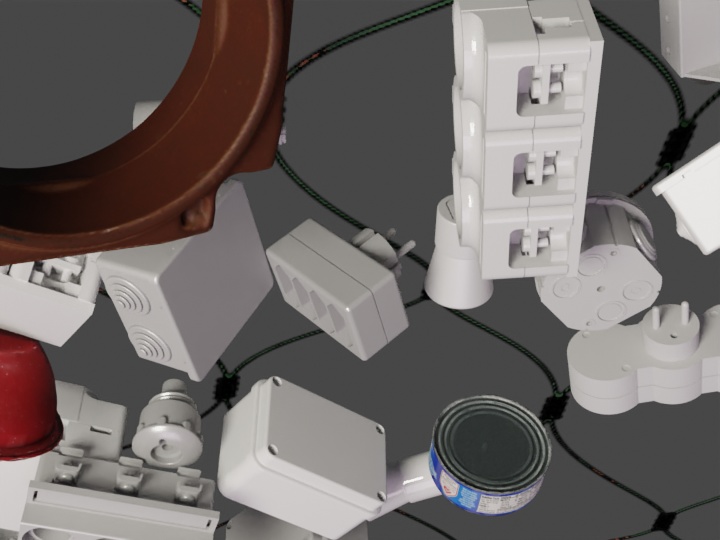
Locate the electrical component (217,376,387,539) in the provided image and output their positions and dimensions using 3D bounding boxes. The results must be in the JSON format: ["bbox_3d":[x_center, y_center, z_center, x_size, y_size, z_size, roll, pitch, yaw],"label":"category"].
[{"bbox_3d":[-0.039,0.135,0.776,0.113,0.078,0.057,28,129,-26],"label":"electrical component"}]

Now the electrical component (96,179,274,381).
[{"bbox_3d":[-0.102,0.002,0.635,0.048,0.099,0.099,14,139,26],"label":"electrical component"}]

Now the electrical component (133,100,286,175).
[{"bbox_3d":[-0.082,-0.074,0.600,0.081,0.043,0.043,-2,133,0],"label":"electrical component"}]

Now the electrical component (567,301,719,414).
[{"bbox_3d":[0.209,0.048,0.722,0.138,0.052,0.073,-10,133,7],"label":"electrical component"}]

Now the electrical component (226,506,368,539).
[{"bbox_3d":[-0.052,0.216,0.852,0.057,0.078,0.113,31,125,-31],"label":"electrical component"}]

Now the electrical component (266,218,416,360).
[{"bbox_3d":[0.000,0.000,0.660,0.076,0.083,0.047,-37,136,-20],"label":"electrical component"}]

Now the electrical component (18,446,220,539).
[{"bbox_3d":[-0.161,0.165,0.721,0.121,0.063,0.078,13,132,-12],"label":"electrical component"}]

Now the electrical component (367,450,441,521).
[{"bbox_3d":[0.032,0.164,0.833,0.065,0.044,0.044,-17,132,6],"label":"electrical component"}]

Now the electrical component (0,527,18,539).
[{"bbox_3d":[-0.251,0.228,0.878,0.043,0.043,0.081,-26,129,21],"label":"electrical component"}]

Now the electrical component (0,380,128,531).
[{"bbox_3d":[-0.271,0.125,0.768,0.186,0.060,0.105,16,131,-17],"label":"electrical component"}]

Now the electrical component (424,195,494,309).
[{"bbox_3d":[0.063,-0.014,0.666,0.044,0.044,0.065,-1,129,-2],"label":"electrical component"}]

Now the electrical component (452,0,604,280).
[{"bbox_3d":[0.083,-0.078,0.571,0.062,0.089,0.150,-4,133,1],"label":"electrical component"}]

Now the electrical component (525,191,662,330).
[{"bbox_3d":[0.145,-0.005,0.670,0.080,0.051,0.080,-1,133,-1],"label":"electrical component"}]

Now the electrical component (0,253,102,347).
[{"bbox_3d":[-0.228,-0.016,0.624,0.150,0.061,0.089,20,156,-20],"label":"electrical component"}]

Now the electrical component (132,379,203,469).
[{"bbox_3d":[-0.133,0.105,0.754,0.048,0.062,0.048,-1,133,-1],"label":"electrical component"}]

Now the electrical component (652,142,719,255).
[{"bbox_3d":[0.220,-0.055,0.595,0.100,0.100,0.048,-36,84,28],"label":"electrical component"}]
